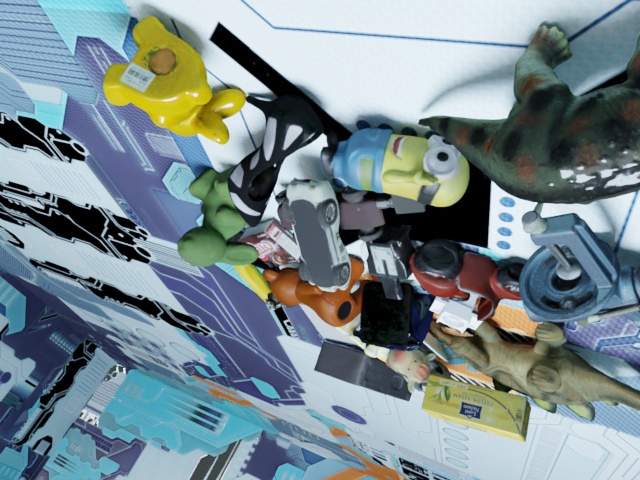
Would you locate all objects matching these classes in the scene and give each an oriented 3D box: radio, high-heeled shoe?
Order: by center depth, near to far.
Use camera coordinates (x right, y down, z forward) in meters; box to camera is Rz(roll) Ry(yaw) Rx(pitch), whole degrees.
[{"bbox_3d":[-0.056,-0.094,0.762,0.145,0.086,0.248,33,139,30],"label":"high-heeled shoe"},{"bbox_3d":[0.109,0.296,1.203,0.131,0.073,0.229,7,165,45],"label":"radio"}]

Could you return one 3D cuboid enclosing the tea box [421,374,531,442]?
[{"bbox_3d":[0.277,0.297,0.950,0.170,0.068,0.098,5,157,30],"label":"tea box"}]

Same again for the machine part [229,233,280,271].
[{"bbox_3d":[-0.138,0.032,1.087,0.039,0.084,0.138,-36,125,27],"label":"machine part"}]

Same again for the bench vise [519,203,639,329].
[{"bbox_3d":[0.322,0.035,0.626,0.240,0.129,0.224,39,152,-31],"label":"bench vise"}]

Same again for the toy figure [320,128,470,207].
[{"bbox_3d":[0.094,-0.092,0.666,0.180,0.082,0.089,9,164,20],"label":"toy figure"}]

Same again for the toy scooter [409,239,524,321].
[{"bbox_3d":[0.225,0.070,0.816,0.184,0.075,0.135,14,149,16],"label":"toy scooter"}]

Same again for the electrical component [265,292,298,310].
[{"bbox_3d":[-0.072,0.125,1.169,0.102,0.045,0.078,-16,137,22],"label":"electrical component"}]

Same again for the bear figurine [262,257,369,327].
[{"bbox_3d":[-0.006,0.086,1.030,0.196,0.132,0.120,24,155,46],"label":"bear figurine"}]

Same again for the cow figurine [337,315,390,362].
[{"bbox_3d":[0.112,0.183,1.090,0.068,0.098,0.167,29,170,44],"label":"cow figurine"}]

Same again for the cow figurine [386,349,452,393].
[{"bbox_3d":[0.198,0.258,1.066,0.194,0.085,0.127,39,174,-41],"label":"cow figurine"}]

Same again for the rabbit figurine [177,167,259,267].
[{"bbox_3d":[-0.181,-0.020,0.929,0.121,0.170,0.158,8,145,34],"label":"rabbit figurine"}]

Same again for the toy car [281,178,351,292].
[{"bbox_3d":[-0.002,-0.002,0.808,0.074,0.056,0.201,7,130,27],"label":"toy car"}]

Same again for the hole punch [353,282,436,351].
[{"bbox_3d":[0.137,0.137,0.951,0.142,0.115,0.092,0,168,41],"label":"hole punch"}]

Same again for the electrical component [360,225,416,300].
[{"bbox_3d":[0.115,0.034,0.850,0.075,0.048,0.119,2,126,38],"label":"electrical component"}]

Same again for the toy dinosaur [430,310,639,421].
[{"bbox_3d":[0.379,0.218,0.886,0.472,0.105,0.198,18,160,43],"label":"toy dinosaur"}]

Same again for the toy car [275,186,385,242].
[{"bbox_3d":[0.015,-0.043,0.839,0.202,0.053,0.089,-2,120,39],"label":"toy car"}]

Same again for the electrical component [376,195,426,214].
[{"bbox_3d":[0.118,-0.066,0.730,0.094,0.021,0.063,-3,133,21],"label":"electrical component"}]

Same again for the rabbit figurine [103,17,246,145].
[{"bbox_3d":[-0.187,-0.198,0.741,0.162,0.122,0.173,19,165,0],"label":"rabbit figurine"}]

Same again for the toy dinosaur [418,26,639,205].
[{"bbox_3d":[0.222,-0.090,0.440,0.131,0.192,0.405,44,147,-22],"label":"toy dinosaur"}]
